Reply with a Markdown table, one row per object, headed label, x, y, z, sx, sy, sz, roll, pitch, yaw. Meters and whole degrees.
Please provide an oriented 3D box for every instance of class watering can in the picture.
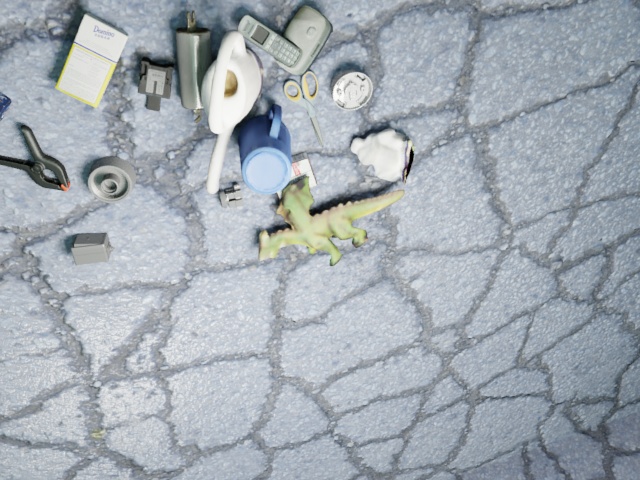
| label | x | y | z | sx | sy | sz | roll | pitch | yaw |
| --- | --- | --- | --- | --- | --- | --- | --- | --- | --- |
| watering can | -0.203 | -0.293 | 1.141 | 0.104 | 0.229 | 0.340 | 14 | 120 | 1 |

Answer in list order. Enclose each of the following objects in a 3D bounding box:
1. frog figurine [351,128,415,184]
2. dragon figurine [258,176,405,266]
| label | x | y | z | sx | sy | sz | roll | pitch | yaw |
| --- | --- | --- | --- | --- | --- | --- | --- | --- | --- |
| frog figurine | 0.164 | -0.225 | 1.354 | 0.160 | 0.125 | 0.134 | 15 | 132 | 19 |
| dragon figurine | 0.004 | -0.069 | 1.366 | 0.408 | 0.125 | 0.239 | -40 | 124 | 10 |
